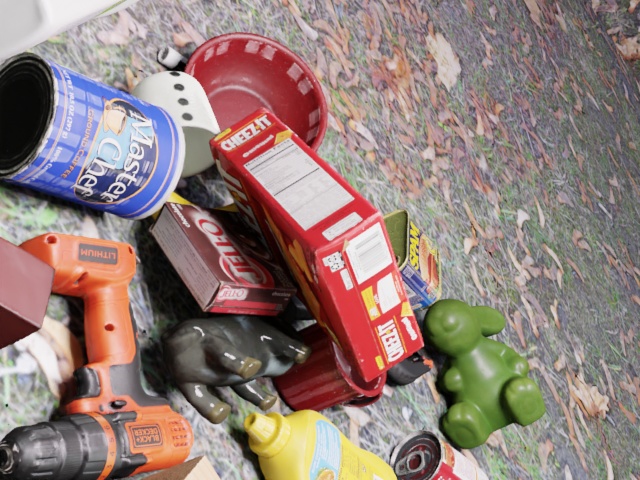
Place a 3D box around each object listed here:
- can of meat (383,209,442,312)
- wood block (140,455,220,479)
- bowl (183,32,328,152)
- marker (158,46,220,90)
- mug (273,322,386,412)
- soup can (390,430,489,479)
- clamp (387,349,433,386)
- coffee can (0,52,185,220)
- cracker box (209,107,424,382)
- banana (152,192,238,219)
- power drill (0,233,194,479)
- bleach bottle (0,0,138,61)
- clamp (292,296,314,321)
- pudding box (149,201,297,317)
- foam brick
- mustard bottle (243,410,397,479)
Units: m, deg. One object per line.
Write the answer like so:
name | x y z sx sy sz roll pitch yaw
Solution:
can of meat | 0.106 0.028 1.312 0.083 0.058 0.102 45 35 -35
wood block | -0.081 0.276 0.782 0.206 0.091 0.090 59 30 -8
bowl | -0.075 -0.133 1.114 0.162 0.055 0.162 10 65 -22
marker | -0.124 -0.171 1.140 0.121 0.020 0.020 29 44 -45
mug | 0.014 0.129 1.057 0.117 0.082 0.093 43 36 -32
soup can | 0.132 0.258 1.157 0.102 0.069 0.068 41 37 -35
clamp | 0.068 0.123 1.193 0.171 0.039 0.120 37 39 -31
coffee can | -0.195 -0.081 0.871 0.140 0.103 0.103 19 51 -51
cracker box | -0.006 0.001 0.951 0.214 0.072 0.164 45 -17 47
banana | -0.103 -0.027 1.024 0.197 0.037 0.069 11 88 -57
power drill | -0.181 0.091 0.806 0.184 0.057 0.188 12 60 -59
bleach bottle | -0.224 -0.220 0.959 0.068 0.103 0.250 67 21 -13
clamp | 0.000 0.035 1.131 0.164 0.036 0.209 43 36 -2
pudding box | -0.085 0.017 0.934 0.089 0.039 0.114 9 31 -47
foam brick | -0.232 0.042 0.741 0.051 0.078 0.053 40 37 -38
mustard bottle | -0.002 0.213 0.989 0.191 0.058 0.096 43 40 -33
